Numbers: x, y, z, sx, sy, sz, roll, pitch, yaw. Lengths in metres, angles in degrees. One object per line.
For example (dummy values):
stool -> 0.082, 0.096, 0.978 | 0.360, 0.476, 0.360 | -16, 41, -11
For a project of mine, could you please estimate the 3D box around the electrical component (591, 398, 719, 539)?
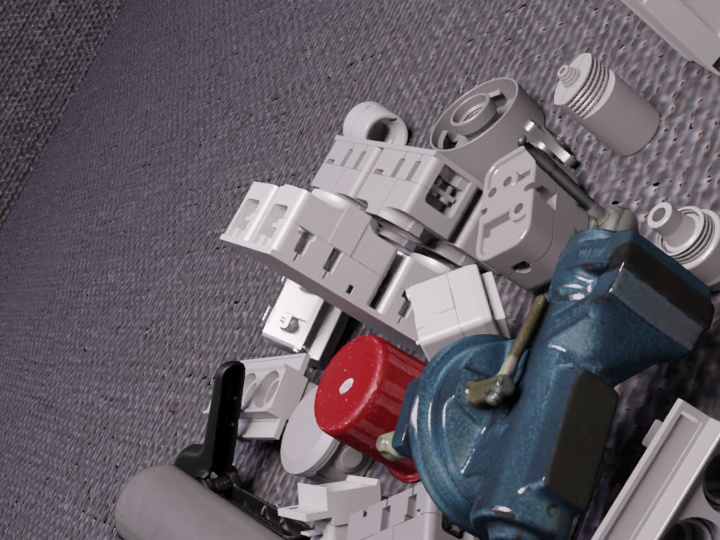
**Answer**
electrical component -> 0.157, 0.134, 0.548 | 0.121, 0.079, 0.063 | -58, 10, 0

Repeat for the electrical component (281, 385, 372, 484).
electrical component -> -0.024, 0.136, 0.875 | 0.080, 0.051, 0.080 | -40, 32, 32

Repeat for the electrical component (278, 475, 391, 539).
electrical component -> -0.014, 0.185, 0.782 | 0.042, 0.081, 0.063 | -11, 82, 58

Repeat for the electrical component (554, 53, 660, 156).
electrical component -> 0.174, -0.122, 0.778 | 0.043, 0.081, 0.043 | -40, 32, 32

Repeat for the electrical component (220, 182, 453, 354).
electrical component -> 0.000, 0.000, 0.826 | 0.060, 0.186, 0.105 | -62, 27, -6

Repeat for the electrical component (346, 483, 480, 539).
electrical component -> 0.034, 0.188, 0.723 | 0.089, 0.050, 0.055 | -34, 35, 39

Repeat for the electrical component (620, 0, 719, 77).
electrical component -> 0.238, -0.207, 0.730 | 0.108, 0.109, 0.056 | -51, 30, 14

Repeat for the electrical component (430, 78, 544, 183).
electrical component -> 0.110, -0.115, 0.923 | 0.099, 0.064, 0.099 | -32, 29, 20

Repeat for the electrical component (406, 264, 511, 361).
electrical component -> 0.080, 0.053, 0.757 | 0.061, 0.096, 0.061 | -21, 37, 9

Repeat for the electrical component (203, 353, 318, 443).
electrical component -> -0.082, 0.121, 0.974 | 0.121, 0.063, 0.078 | -13, 51, 55

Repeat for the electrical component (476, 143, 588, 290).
electrical component -> 0.128, -0.037, 0.791 | 0.054, 0.059, 0.095 | -30, 38, 43

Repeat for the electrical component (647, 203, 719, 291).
electrical component -> 0.199, -0.018, 0.647 | 0.043, 0.062, 0.043 | -40, 32, 31

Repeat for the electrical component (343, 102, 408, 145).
electrical component -> 0.017, -0.139, 1.092 | 0.055, 0.055, 0.047 | -56, 30, 4

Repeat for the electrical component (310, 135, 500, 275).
electrical component -> 0.043, -0.054, 0.900 | 0.060, 0.105, 0.186 | -60, 27, -4

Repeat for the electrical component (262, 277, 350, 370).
electrical component -> -0.038, 0.022, 0.990 | 0.078, 0.063, 0.121 | 72, -139, -71
